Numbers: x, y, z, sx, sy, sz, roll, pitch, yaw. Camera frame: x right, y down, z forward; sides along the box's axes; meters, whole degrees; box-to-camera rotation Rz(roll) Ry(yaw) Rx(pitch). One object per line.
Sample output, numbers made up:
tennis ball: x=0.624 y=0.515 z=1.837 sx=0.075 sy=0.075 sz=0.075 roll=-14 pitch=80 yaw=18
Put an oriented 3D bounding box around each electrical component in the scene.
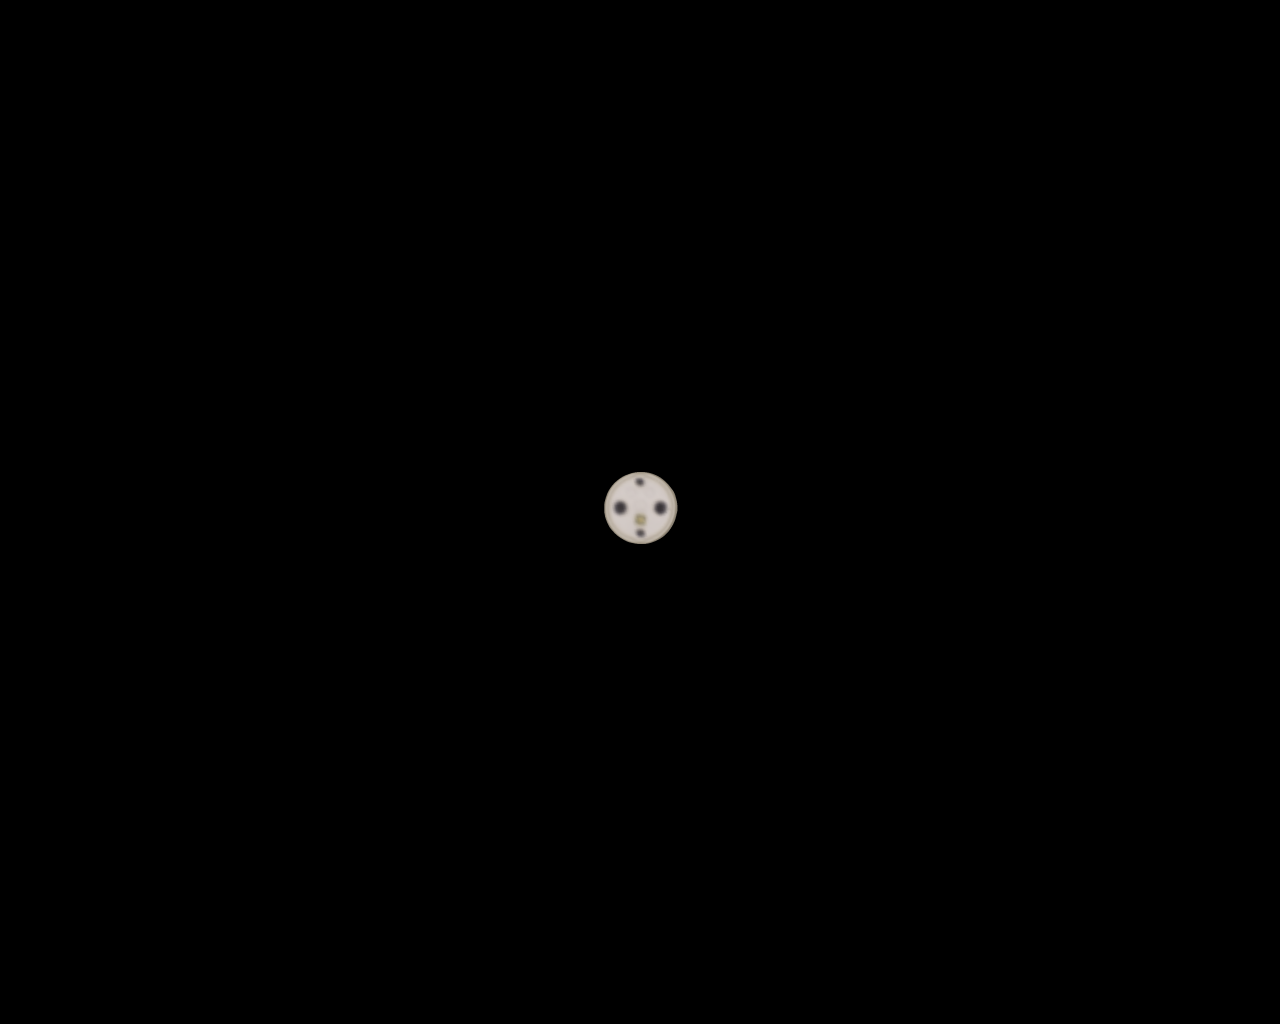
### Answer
electrical component: x=0.001 y=-0.003 z=0.650 sx=0.045 sy=0.045 sz=0.055 roll=0 pitch=0 yaw=0
